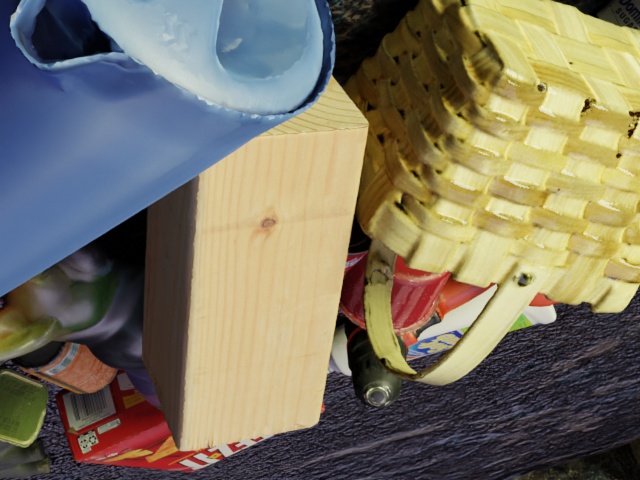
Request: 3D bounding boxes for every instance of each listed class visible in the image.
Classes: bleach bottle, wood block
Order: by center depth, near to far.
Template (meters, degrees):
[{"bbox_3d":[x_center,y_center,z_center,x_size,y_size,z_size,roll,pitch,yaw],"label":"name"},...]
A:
[{"bbox_3d":[-0.043,0.008,0.595,0.090,0.090,0.206,-7,128,-22],"label":"wood block"},{"bbox_3d":[0.110,0.087,1.099,0.251,0.068,0.102,-21,158,12],"label":"bleach bottle"}]

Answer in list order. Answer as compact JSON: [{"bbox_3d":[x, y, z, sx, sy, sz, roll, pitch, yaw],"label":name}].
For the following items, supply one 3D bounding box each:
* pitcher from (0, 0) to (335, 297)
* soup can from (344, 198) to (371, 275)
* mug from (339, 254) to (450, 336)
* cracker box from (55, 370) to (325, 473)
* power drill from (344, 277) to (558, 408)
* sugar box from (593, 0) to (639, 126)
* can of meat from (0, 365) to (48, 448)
[{"bbox_3d":[-0.115,-0.060,0.459,0.149,0.145,0.243,19,143,-40],"label":"pitcher"},{"bbox_3d":[-0.005,0.001,0.770,0.068,0.068,0.102,-7,157,-29],"label":"soup can"},{"bbox_3d":[0.049,0.013,0.838,0.117,0.093,0.082,20,148,0],"label":"mug"},{"bbox_3d":[-0.108,0.149,0.963,0.164,0.072,0.213,-25,159,12],"label":"cracker box"},{"bbox_3d":[0.108,0.059,0.919,0.188,0.057,0.184,-25,-159,12],"label":"power drill"},{"bbox_3d":[0.184,-0.101,0.707,0.093,0.048,0.177,-1,150,-39],"label":"sugar box"},{"bbox_3d":[-0.263,0.116,0.802,0.084,0.057,0.102,13,166,15],"label":"can of meat"}]
